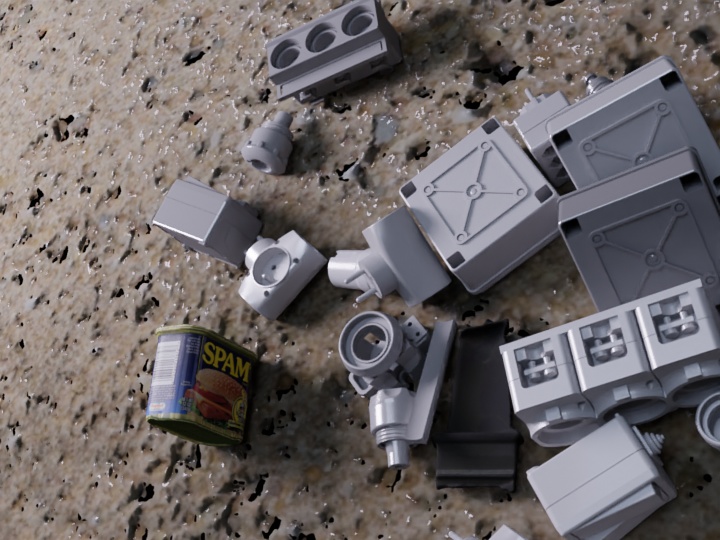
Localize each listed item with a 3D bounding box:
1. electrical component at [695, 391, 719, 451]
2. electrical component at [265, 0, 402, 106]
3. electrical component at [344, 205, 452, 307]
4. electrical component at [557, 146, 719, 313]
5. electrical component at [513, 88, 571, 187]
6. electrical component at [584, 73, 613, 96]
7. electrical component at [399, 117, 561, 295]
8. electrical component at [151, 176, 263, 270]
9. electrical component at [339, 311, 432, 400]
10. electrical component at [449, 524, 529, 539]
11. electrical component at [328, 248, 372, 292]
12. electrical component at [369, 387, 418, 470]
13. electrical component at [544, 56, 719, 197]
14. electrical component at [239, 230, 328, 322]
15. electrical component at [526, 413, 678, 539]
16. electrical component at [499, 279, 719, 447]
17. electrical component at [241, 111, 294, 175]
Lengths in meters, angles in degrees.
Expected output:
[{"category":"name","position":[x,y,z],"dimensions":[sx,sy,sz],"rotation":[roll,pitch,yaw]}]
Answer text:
[{"category":"electrical component","position":[0.258,0.109,0.746],"dimensions":[0.040,0.046,0.040],"rotation":[-14,60,25]},{"category":"electrical component","position":[-0.025,-0.215,1.069],"dimensions":[0.121,0.063,0.078],"rotation":[-20,58,21]},{"category":"electrical component","position":[0.025,-0.002,0.914],"dimensions":[0.079,0.044,0.077],"rotation":[-32,91,-10]},{"category":"electrical component","position":[0.215,-0.019,0.794],"dimensions":[0.109,0.108,0.056],"rotation":[-22,19,20]},{"category":"electrical component","position":[0.160,-0.123,0.911],"dimensions":[0.047,0.066,0.076],"rotation":[-32,54,13]},{"category":"electrical component","position":[0.213,-0.138,0.903],"dimensions":[0.040,0.040,0.078],"rotation":[-37,52,10]},{"category":"electrical component","position":[0.107,-0.055,0.914],"dimensions":[0.109,0.056,0.108],"rotation":[-37,53,9]},{"category":"electrical component","position":[-0.153,-0.051,1.062],"dimensions":[0.096,0.062,0.061],"rotation":[20,77,36]},{"category":"electrical component","position":[0.018,0.068,0.903],"dimensions":[0.078,0.057,0.058],"rotation":[-43,52,5]},{"category":"electrical component","position":[0.090,0.222,0.791],"dimensions":[0.079,0.043,0.077],"rotation":[29,83,38]},{"category":"electrical component","position":[0.000,0.000,0.961],"dimensions":[0.046,0.040,0.040],"rotation":[4,68,38]},{"category":"electrical component","position":[0.030,0.130,0.874],"dimensions":[0.043,0.043,0.062],"rotation":[-15,61,24]},{"category":"electrical component","position":[0.215,-0.090,0.831],"dimensions":[0.109,0.108,0.056],"rotation":[-28,15,16]},{"category":"electrical component","position":[-0.082,-0.004,1.007],"dimensions":[0.077,0.044,0.079],"rotation":[-48,52,1]},{"category":"electrical component","position":[0.179,0.151,0.762],"dimensions":[0.096,0.062,0.061],"rotation":[-35,54,11]},{"category":"electrical component","position":[0.191,0.074,0.777],"dimensions":[0.150,0.089,0.061],"rotation":[-21,57,20]},{"category":"electrical component","position":[-0.087,-0.129,1.075],"dimensions":[0.048,0.048,0.062],"rotation":[9,64,34]}]
